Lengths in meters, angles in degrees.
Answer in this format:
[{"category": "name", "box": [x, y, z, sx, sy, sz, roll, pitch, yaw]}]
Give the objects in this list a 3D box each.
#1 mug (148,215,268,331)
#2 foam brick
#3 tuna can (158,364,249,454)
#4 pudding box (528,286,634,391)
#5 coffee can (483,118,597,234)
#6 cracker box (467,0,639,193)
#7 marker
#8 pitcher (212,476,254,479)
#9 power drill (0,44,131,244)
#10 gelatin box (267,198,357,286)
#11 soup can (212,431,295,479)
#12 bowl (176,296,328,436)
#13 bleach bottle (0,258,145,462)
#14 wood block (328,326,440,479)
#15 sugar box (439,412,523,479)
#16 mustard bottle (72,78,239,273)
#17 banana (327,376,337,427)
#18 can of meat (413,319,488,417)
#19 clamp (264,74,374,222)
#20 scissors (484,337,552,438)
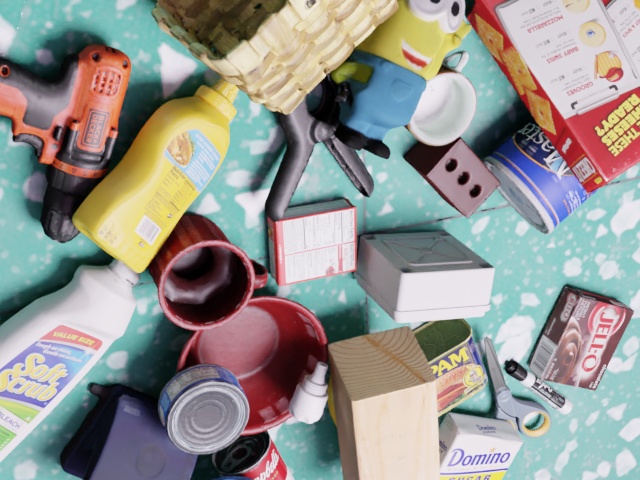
[{"category": "mug", "box": [-0.107, 0.027, 1.017, 0.117, 0.082, 0.093, 2, 113, -24]}, {"category": "foam brick", "box": [0.135, -0.071, 1.091, 0.053, 0.051, 0.078, -47, 123, 3]}, {"category": "tuna can", "box": [-0.113, 0.166, 1.043, 0.086, 0.034, 0.086, -9, 117, -19]}, {"category": "pudding box", "box": [0.309, 0.118, 1.266, 0.089, 0.039, 0.113, 14, 108, -28]}, {"category": "coffee can", "box": [0.254, -0.089, 1.103, 0.140, 0.103, 0.102, -41, 123, -1]}, {"category": "cracker box", "box": [0.269, -0.178, 1.022, 0.164, 0.072, 0.214, -32, 84, -6]}, {"category": "marker", "box": [0.263, 0.177, 1.287, 0.121, 0.020, 0.020, 36, 97, -32]}, {"category": "pitcher", "box": [-0.100, 0.361, 1.130, 0.149, 0.145, 0.243, -17, 133, -20]}, {"category": "power drill", "box": [-0.267, -0.092, 0.907, 0.187, 0.057, 0.184, 9, 110, -29]}, {"category": "gelatin box", "box": [-0.007, 0.001, 1.079, 0.089, 0.030, 0.073, -11, 117, -18]}, {"category": "soup can", "box": [-0.066, 0.259, 1.157, 0.068, 0.069, 0.102, -30, 123, -8]}, {"category": "bowl", "box": [-0.075, 0.118, 1.090, 0.162, 0.055, 0.162, -10, 118, -19]}, {"category": "bleach bottle", "box": [-0.267, 0.104, 0.999, 0.251, 0.068, 0.102, -46, 123, 0]}, {"category": "wood block", "box": [0.070, 0.203, 1.119, 0.090, 0.091, 0.206, -13, 126, -9]}, {"category": "sugar box", "box": [0.160, 0.290, 1.270, 0.093, 0.048, 0.176, 12, 118, -25]}, {"category": "mustard bottle", "box": [-0.135, -0.068, 0.957, 0.191, 0.058, 0.096, -54, 150, -9]}, {"category": "banana", "box": [0.055, 0.203, 1.199, 0.069, 0.037, 0.197, -31, 122, -3]}, {"category": "can of meat", "box": [0.130, 0.143, 1.192, 0.102, 0.057, 0.084, -30, 125, -6]}, {"category": "clamp", "box": [-0.011, -0.099, 1.019, 0.120, 0.039, 0.171, -27, 118, -28]}, {"category": "scissors", "box": [0.233, 0.182, 1.263, 0.096, 0.016, 0.202, -12, 126, -13]}]
